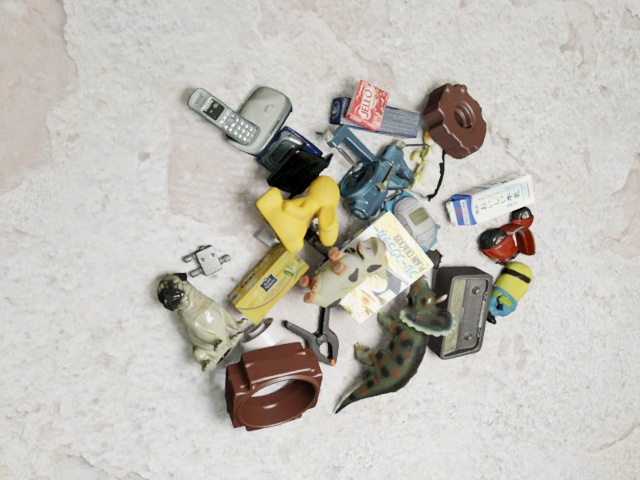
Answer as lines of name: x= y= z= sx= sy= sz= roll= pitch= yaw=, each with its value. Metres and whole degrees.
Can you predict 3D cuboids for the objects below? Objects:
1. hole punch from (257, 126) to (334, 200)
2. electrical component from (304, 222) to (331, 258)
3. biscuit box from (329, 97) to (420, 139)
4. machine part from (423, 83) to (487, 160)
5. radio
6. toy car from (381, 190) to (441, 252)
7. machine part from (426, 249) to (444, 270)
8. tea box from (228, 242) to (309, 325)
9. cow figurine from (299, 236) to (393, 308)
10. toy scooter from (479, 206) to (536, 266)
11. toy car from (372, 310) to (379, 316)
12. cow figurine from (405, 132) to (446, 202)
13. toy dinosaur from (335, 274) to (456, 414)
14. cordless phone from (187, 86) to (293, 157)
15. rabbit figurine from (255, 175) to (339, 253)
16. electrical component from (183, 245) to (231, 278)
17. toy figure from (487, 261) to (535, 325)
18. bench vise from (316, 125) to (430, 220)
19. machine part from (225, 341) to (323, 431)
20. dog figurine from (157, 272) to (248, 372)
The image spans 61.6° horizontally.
hole punch: x=-0.059 y=-0.167 z=1.146 sx=0.142 sy=0.092 sz=0.115 roll=-47 pitch=143 yaw=21
electrical component: x=-0.002 y=-0.003 z=1.193 sx=0.078 sy=0.102 sz=0.045 roll=42 pitch=88 yaw=-18
biscuit box: x=0.125 y=-0.276 z=1.222 sx=0.203 sy=0.059 sz=0.062 roll=7 pitch=96 yaw=-22
machine part: x=0.322 y=-0.281 z=1.264 sx=0.179 sy=0.056 sz=0.179 roll=11 pitch=70 yaw=-34
radio: x=0.354 y=0.181 z=1.359 sx=0.131 sy=0.073 sz=0.229 roll=-3 pitch=110 yaw=-21
toy car: x=0.220 y=-0.043 z=1.258 sx=0.109 sy=0.103 sz=0.161 roll=-29 pitch=91 yaw=-15
machine part: x=0.238 y=0.042 z=1.330 sx=0.139 sy=0.039 sz=0.084 roll=6 pitch=88 yaw=-20
tea box: x=-0.114 y=0.091 z=1.168 sx=0.169 sy=0.098 sz=0.068 roll=-46 pitch=110 yaw=-7
cow figurine: x=0.064 y=0.069 z=1.122 sx=0.127 sy=0.086 sz=0.195 roll=27 pitch=117 yaw=-40
toy scooter: x=0.506 y=0.008 z=1.408 sx=0.184 sy=0.075 sz=0.135 roll=-36 pitch=108 yaw=-17
toy car: x=0.110 y=0.084 z=1.277 sx=0.073 sy=0.056 sz=0.201 roll=-3 pitch=98 yaw=-14
cow figurine: x=0.271 y=-0.180 z=1.288 sx=0.098 sy=0.068 sz=0.167 roll=24 pitch=90 yaw=-23
toy dinosaur: x=0.182 y=0.269 z=1.261 sx=0.131 sy=0.192 sz=0.404 roll=28 pitch=87 yaw=-21
cordless phone: x=-0.164 y=-0.272 z=1.101 sx=0.184 sy=0.089 sz=0.146 roll=34 pitch=86 yaw=-18
rabbit figurine: x=-0.026 y=-0.063 z=1.109 sx=0.173 sy=0.121 sz=0.162 roll=-38 pitch=66 yaw=-14
electrical component: x=-0.241 y=0.042 z=1.151 sx=0.094 sy=0.021 sz=0.063 roll=-24 pitch=106 yaw=-15
toy figure: x=0.494 y=0.138 z=1.420 sx=0.180 sy=0.082 sz=0.089 roll=-45 pitch=112 yaw=-6
bench vise: x=0.103 y=-0.175 z=1.201 sx=0.240 sy=0.129 sz=0.223 roll=41 pitch=80 yaw=-26
machine part: x=-0.101 y=0.322 z=1.168 sx=0.201 sy=0.087 sz=0.200 roll=-9 pitch=134 yaw=-21
dog figurine: x=-0.267 y=0.172 z=1.140 sx=0.191 sy=0.121 sz=0.172 roll=37 pitch=125 yaw=11
